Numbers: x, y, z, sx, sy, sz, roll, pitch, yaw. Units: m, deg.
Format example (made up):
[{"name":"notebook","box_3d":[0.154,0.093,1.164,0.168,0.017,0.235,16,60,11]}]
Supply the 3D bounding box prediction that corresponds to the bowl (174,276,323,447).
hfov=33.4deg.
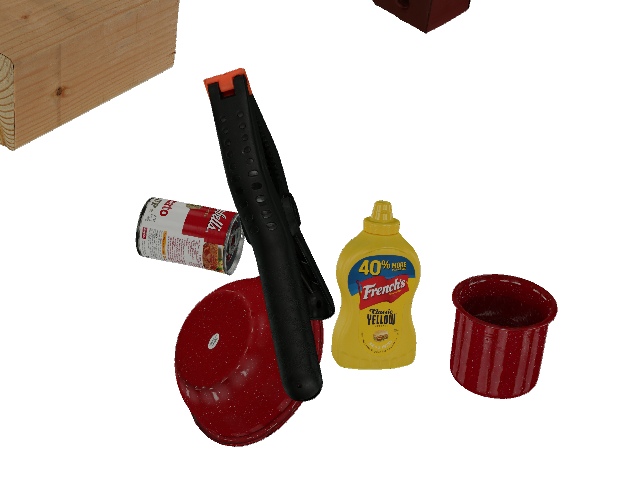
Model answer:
[{"name":"bowl","box_3d":[-0.076,0.095,0.934,0.162,0.162,0.055,0,-23,42]}]

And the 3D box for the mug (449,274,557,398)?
[{"name":"mug","box_3d":[0.159,0.082,0.971,0.093,0.081,0.117,-1,29,-6]}]

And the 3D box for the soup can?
[{"name":"soup can","box_3d":[-0.139,-0.005,1.149,0.102,0.068,0.068,11,2,10]}]

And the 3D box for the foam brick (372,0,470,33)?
[{"name":"foam brick","box_3d":[0.075,-0.194,0.738,0.053,0.078,0.051,36,54,25]}]

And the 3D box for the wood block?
[{"name":"wood block","box_3d":[-0.227,-0.173,0.949,0.090,0.091,0.205,29,41,20]}]

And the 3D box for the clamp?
[{"name":"clamp","box_3d":[-0.031,-0.011,0.722,0.036,0.210,0.164,-16,6,7]}]

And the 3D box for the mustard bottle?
[{"name":"mustard bottle","box_3d":[0.065,0.050,1.218,0.096,0.192,0.058,0,14,-11]}]
